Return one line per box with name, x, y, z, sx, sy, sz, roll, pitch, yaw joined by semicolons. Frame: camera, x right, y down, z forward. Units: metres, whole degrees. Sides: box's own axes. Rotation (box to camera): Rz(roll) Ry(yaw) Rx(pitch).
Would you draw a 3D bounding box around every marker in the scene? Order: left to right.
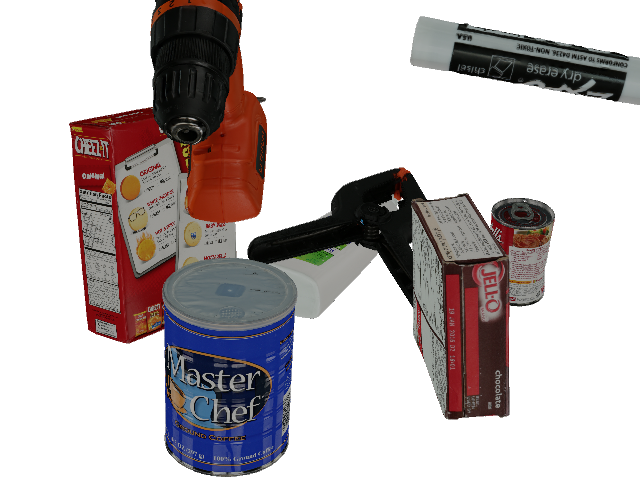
marker;0.094;-0.064;0.400;0.121;0.020;0.020;12;1;7

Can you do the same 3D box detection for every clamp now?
clamp;0.054;-0.008;0.963;0.165;0.036;0.209;20;34;20

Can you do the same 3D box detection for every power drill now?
power drill;-0.069;-0.094;0.685;0.057;0.184;0.188;1;-34;2

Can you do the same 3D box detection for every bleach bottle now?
bleach bottle;0.020;0.002;1.331;0.103;0.068;0.250;16;35;26

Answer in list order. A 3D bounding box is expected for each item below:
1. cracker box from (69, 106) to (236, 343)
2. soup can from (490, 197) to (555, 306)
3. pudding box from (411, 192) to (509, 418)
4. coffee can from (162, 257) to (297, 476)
cracker box;-0.163;-0.024;1.073;0.072;0.214;0.163;10;20;37
soup can;0.220;0.013;1.181;0.068;0.102;0.068;0;30;0
pudding box;0.076;0.033;0.587;0.039;0.090;0.113;-4;20;-4
coffee can;-0.072;0.098;0.842;0.103;0.140;0.103;3;27;-2
